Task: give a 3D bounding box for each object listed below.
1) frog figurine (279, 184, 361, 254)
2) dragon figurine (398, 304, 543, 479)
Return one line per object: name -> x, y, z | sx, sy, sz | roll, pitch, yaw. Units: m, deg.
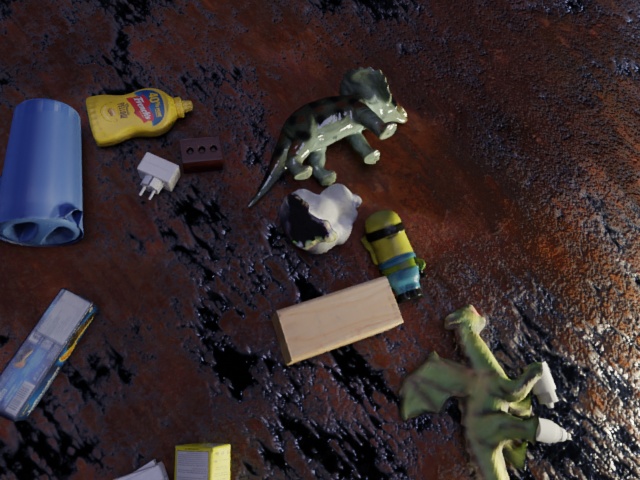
frog figurine -> 0.003, -0.050, 0.989 | 0.138, 0.120, 0.162 | 28, 30, 14
dragon figurine -> 0.258, 0.309, 0.914 | 0.243, 0.120, 0.418 | 14, 66, 12
